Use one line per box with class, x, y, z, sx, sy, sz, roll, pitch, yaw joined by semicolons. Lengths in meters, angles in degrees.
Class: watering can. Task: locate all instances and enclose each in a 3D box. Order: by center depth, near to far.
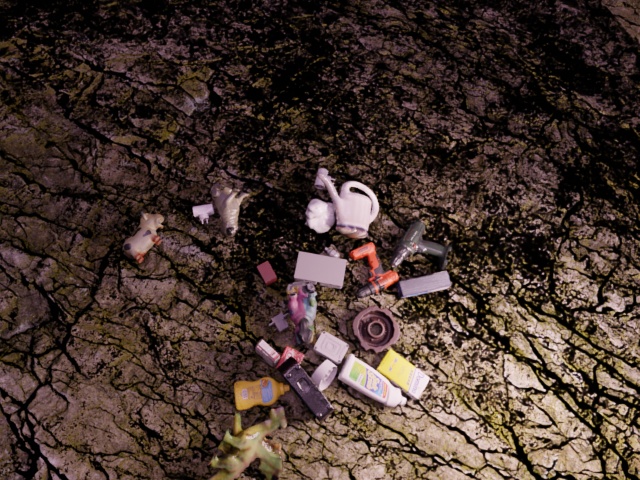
watering can;0.104;-0.128;2.009;0.346;0.103;0.226;16;76;-40

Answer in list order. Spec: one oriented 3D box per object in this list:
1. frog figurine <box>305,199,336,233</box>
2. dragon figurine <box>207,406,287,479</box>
frog figurine;0.006;-0.102;2.026;0.138;0.157;0.124;-28;76;-15
dragon figurine;-0.238;0.741;1.724;0.242;0.121;0.414;26;78;-2
